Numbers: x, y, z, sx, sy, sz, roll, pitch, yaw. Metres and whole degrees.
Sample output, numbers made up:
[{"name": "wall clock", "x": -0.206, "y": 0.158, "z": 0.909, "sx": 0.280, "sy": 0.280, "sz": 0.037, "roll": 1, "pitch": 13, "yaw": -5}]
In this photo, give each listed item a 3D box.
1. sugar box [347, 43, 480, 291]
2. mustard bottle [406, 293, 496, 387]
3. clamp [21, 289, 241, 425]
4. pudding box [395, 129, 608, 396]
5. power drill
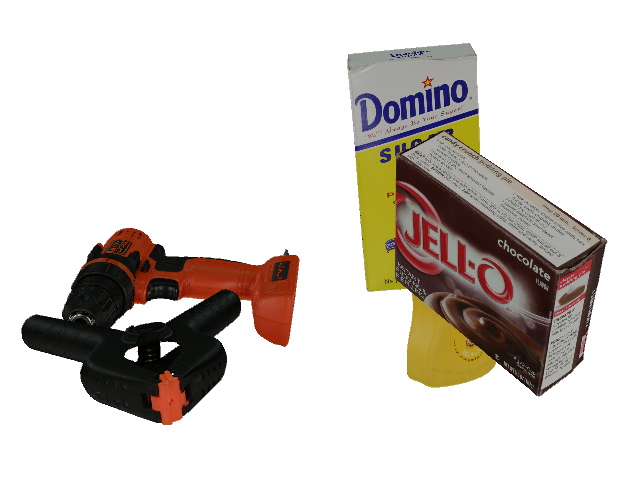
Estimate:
[{"name": "sugar box", "x": 0.072, "y": -0.052, "z": 0.791, "sx": 0.093, "sy": 0.176, "sz": 0.048, "roll": -5, "pitch": 23, "yaw": 3}, {"name": "mustard bottle", "x": 0.126, "y": 0.036, "z": 1.000, "sx": 0.096, "sy": 0.192, "sz": 0.058, "roll": -11, "pitch": 18, "yaw": -34}, {"name": "clamp", "x": -0.109, "y": 0.074, "z": 0.733, "sx": 0.164, "sy": 0.036, "sz": 0.210, "roll": -10, "pitch": 14, "yaw": -21}, {"name": "pudding box", "x": 0.085, "y": 0.010, "z": 0.538, "sx": 0.039, "sy": 0.090, "sz": 0.114, "roll": -33, "pitch": 51, "yaw": -26}, {"name": "power drill", "x": -0.115, "y": 0.044, "z": 0.917, "sx": 0.187, "sy": 0.057, "sz": 0.184, "roll": 9, "pitch": 21, "yaw": 0}]
